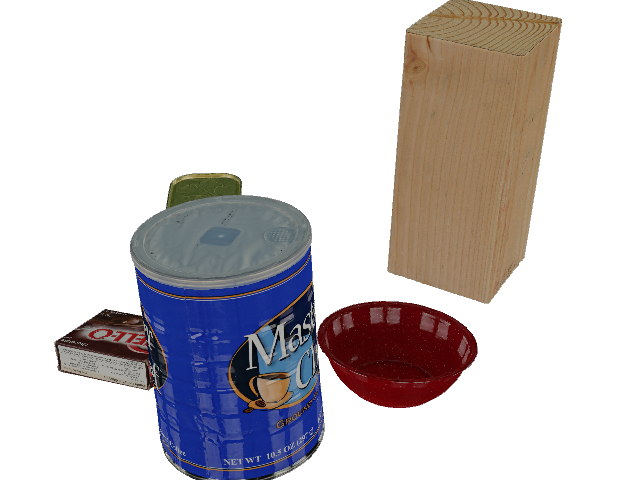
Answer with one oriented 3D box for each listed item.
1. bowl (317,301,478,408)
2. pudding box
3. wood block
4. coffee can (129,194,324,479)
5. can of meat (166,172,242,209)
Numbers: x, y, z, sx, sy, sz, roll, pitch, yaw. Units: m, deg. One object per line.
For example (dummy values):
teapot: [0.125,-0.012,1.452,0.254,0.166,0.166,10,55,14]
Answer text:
bowl: [0.076,0.122,1.084,0.162,0.055,0.162,2,25,-1]
pudding box: [-0.199,0.110,1.092,0.114,0.039,0.089,6,20,23]
wood block: [0.116,-0.069,0.823,0.091,0.206,0.090,18,35,24]
coffee can: [-0.052,0.057,0.633,0.103,0.140,0.103,-3,28,1]
can of meat: [-0.088,0.006,0.835,0.057,0.084,0.102,-2,28,-2]
